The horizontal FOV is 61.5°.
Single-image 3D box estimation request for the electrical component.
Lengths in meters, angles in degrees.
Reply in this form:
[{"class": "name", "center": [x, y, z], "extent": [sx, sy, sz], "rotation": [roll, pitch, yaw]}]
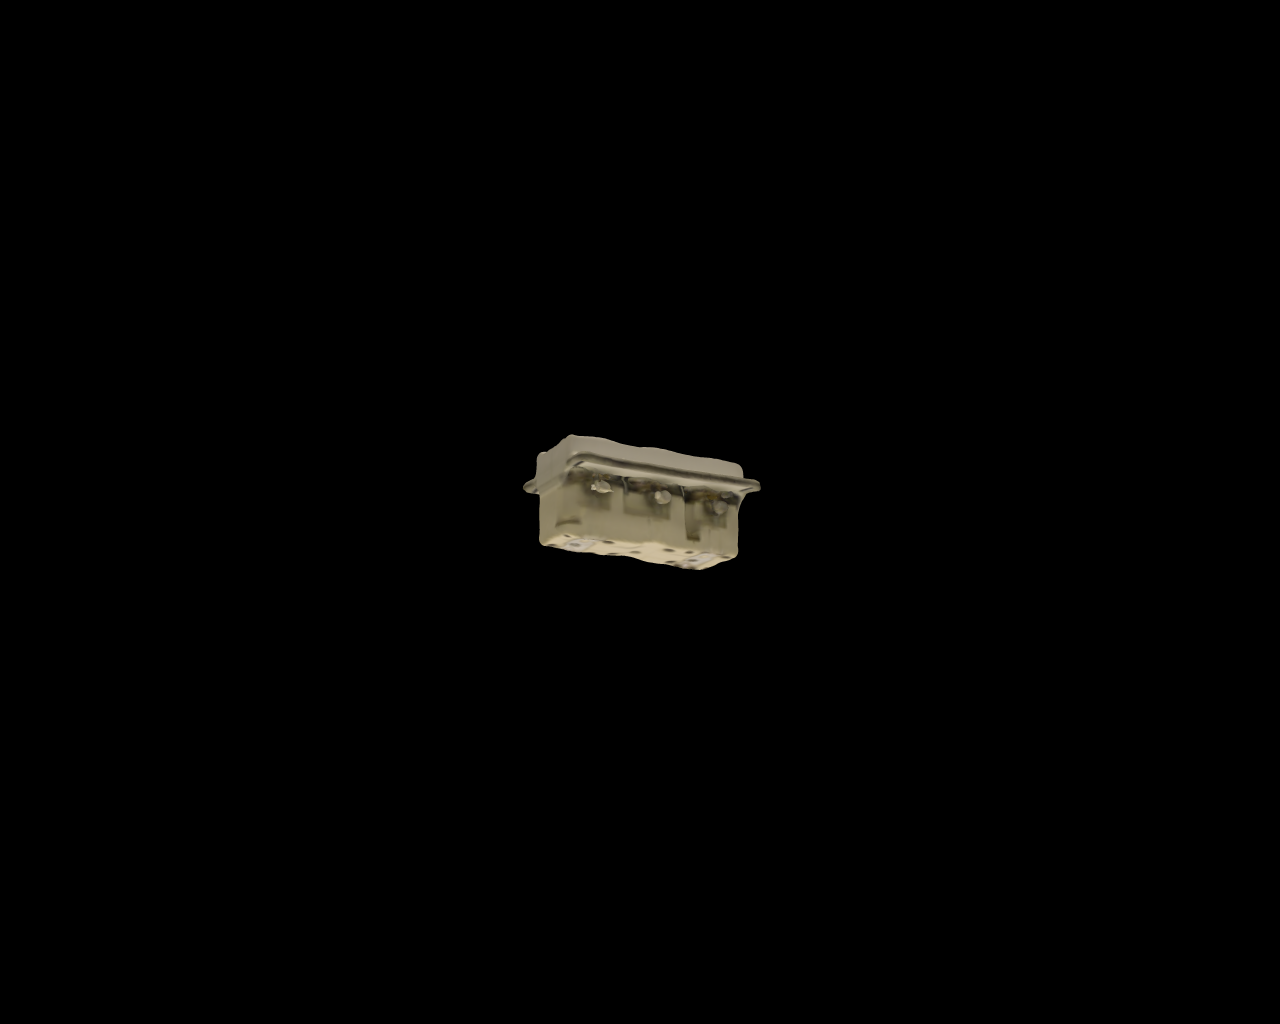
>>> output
[{"class": "electrical component", "center": [0.001, -0.003, 0.650], "extent": [0.121, 0.063, 0.078], "rotation": [9, -19, -29]}]
